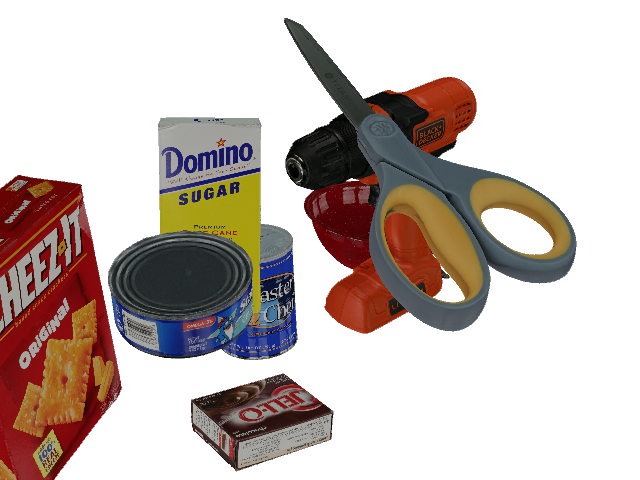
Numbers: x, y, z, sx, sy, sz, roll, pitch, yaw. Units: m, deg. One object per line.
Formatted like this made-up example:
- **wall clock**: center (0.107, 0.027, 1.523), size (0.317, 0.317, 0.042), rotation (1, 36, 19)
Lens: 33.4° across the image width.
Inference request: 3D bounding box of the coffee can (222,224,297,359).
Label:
- **coffee can**: center (-0.082, 0.063, 1.337), size (0.103, 0.140, 0.103), rotation (-2, 26, 1)

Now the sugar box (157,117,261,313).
- **sugar box**: center (-0.100, -0.022, 0.970), size (0.093, 0.176, 0.048), rotation (-1, 15, -5)

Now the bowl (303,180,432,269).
- **bowl**: center (0.060, -0.008, 1.123), size (0.162, 0.055, 0.162), rotation (5, 26, -2)

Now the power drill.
- **power drill**: center (0.045, -0.023, 0.830), size (0.184, 0.188, 0.057), rotation (-25, 42, -35)

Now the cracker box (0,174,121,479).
- **cracker box**: center (-0.236, 0.080, 0.850), size (0.072, 0.214, 0.164), rotation (7, 32, 18)

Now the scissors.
- **scissors**: center (0.047, -0.042, 0.480), size (0.096, 0.202, 0.016), rotation (-3, -43, -13)

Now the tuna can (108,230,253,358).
- **tuna can**: center (-0.083, 0.032, 0.641), size (0.086, 0.034, 0.086), rotation (0, 35, 0)

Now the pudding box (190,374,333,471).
- **pudding box**: center (-0.057, 0.176, 1.045), size (0.113, 0.039, 0.090), rotation (-14, 25, -32)
